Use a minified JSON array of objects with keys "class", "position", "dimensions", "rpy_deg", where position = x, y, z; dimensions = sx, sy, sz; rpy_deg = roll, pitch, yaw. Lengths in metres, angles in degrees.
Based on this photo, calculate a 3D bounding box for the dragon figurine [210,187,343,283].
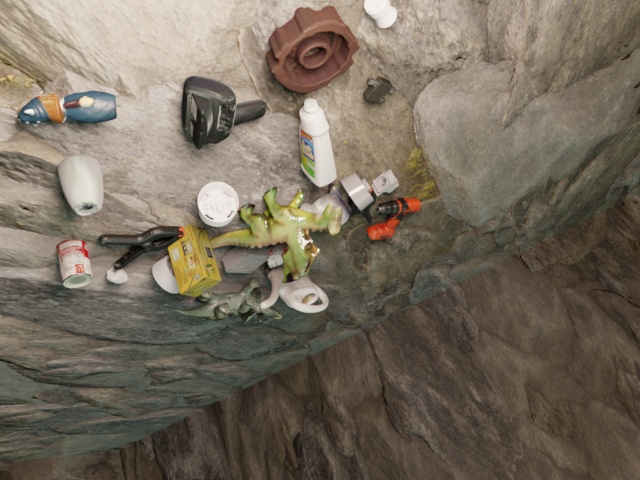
[{"class":"dragon figurine","position":[-0.114,0.003,1.408],"dimensions":[0.407,0.246,0.121],"rpy_deg":[-33,157,15]}]

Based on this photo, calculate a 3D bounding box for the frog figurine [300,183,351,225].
[{"class":"frog figurine","position":[0.005,-0.075,1.499],"dimensions":[0.159,0.123,0.137],"rpy_deg":[-38,175,4]}]

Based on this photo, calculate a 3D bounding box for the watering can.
[{"class":"watering can","position":[-0.112,0.161,1.750],"dimensions":[0.346,0.228,0.103],"rpy_deg":[10,120,-49]}]
